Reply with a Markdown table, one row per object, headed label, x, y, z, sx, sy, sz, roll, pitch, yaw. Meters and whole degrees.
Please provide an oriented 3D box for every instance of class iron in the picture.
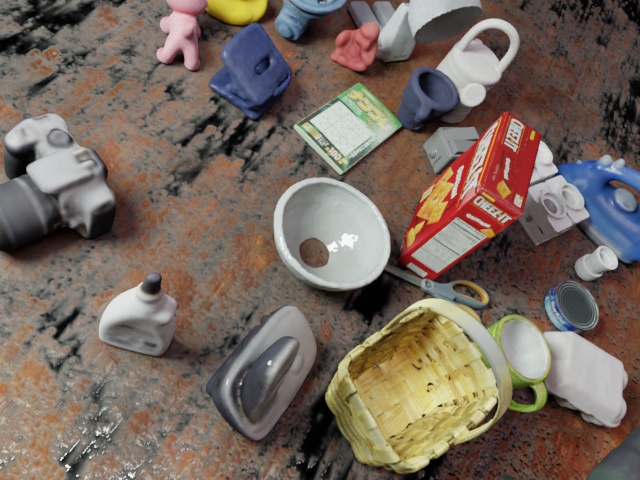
| label | x | y | z | sx | sy | sz | roll | pitch | yaw |
| --- | --- | --- | --- | --- | --- | --- | --- | --- | --- |
| iron | 0.545 | -0.075 | 1.038 | 0.258 | 0.141 | 0.119 | 43 | 54 | 2 |

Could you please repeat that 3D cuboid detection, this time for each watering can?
| label | x | y | z | sx | sy | sz | roll | pitch | yaw |
| --- | --- | --- | --- | --- | --- | --- | --- | --- | --- |
| watering can | 0.266 | -0.294 | 0.994 | 0.101 | 0.193 | 0.173 | 5 | 61 | -23 |

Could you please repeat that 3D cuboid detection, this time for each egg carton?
| label | x | y | z | sx | sy | sz | roll | pitch | yaw |
| --- | --- | --- | --- | --- | --- | --- | --- | --- | --- |
| egg carton | 0.386 | 0.205 | 0.850 | 0.150 | 0.069 | 0.107 | 30 | 54 | -8 |

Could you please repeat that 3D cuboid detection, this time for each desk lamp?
| label | x | y | z | sx | sy | sz | roll | pitch | yaw |
| --- | --- | --- | --- | --- | --- | --- | --- | --- | --- |
| desk lamp | 0.163 | -0.410 | 0.997 | 0.118 | 0.213 | 0.203 | -14 | 70 | -31 |

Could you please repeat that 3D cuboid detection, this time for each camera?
| label | x | y | z | sx | sy | sz | roll | pitch | yaw |
| --- | --- | --- | --- | --- | --- | --- | --- | --- | --- |
| camera | -0.319 | -0.061 | 0.642 | 0.137 | 0.100 | 0.143 | -34 | 81 | -35 |

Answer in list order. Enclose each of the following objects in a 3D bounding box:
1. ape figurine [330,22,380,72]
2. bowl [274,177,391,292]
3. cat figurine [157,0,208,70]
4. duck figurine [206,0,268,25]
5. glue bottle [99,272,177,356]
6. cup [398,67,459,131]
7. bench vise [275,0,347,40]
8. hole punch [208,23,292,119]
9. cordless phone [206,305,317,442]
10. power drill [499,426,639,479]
| label | x | y | z | sx | sy | sz | roll | pitch | yaw |
| --- | --- | --- | --- | --- | --- | --- | --- | --- | --- |
| ape figurine | 0.071 | -0.339 | 0.989 | 0.076 | 0.092 | 0.077 | -18 | 72 | -32 |
| bowl | 0.007 | 0.003 | 0.779 | 0.168 | 0.074 | 0.167 | 12 | 59 | -20 |
| cat figurine | -0.198 | -0.338 | 0.844 | 0.067 | 0.117 | 0.127 | 5 | 61 | -23 |
| duck figurine | -0.131 | -0.407 | 0.934 | 0.105 | 0.086 | 0.077 | -1 | 64 | -26 |
| glue bottle | -0.181 | 0.073 | 0.589 | 0.078 | 0.173 | 0.037 | 20 | 56 | -14 |
| cup | 0.170 | -0.221 | 0.968 | 0.092 | 0.094 | 0.118 | 31 | 54 | -7 |
| bench vise | 0.001 | -0.466 | 0.947 | 0.122 | 0.219 | 0.207 | 16 | 57 | -17 |
| hole punch | -0.096 | -0.256 | 0.863 | 0.101 | 0.091 | 0.109 | 36 | 54 | -3 |
| cordless phone | -0.041 | 0.127 | 0.618 | 0.094 | 0.184 | 0.148 | 37 | 54 | -2 |
| power drill | 0.283 | 0.311 | 0.656 | 0.075 | 0.208 | 0.230 | 45 | 54 | 4 |
